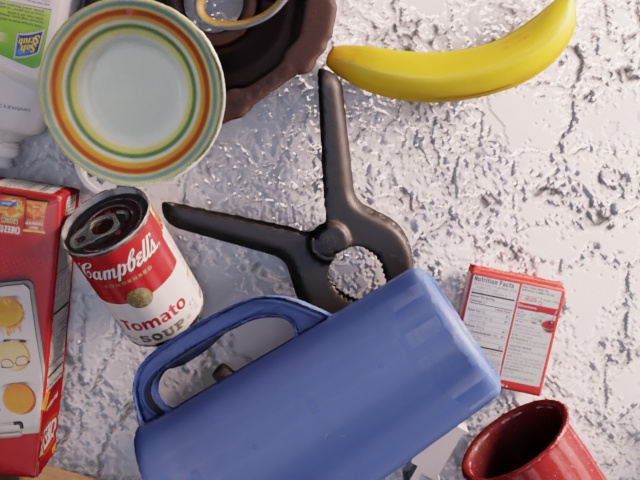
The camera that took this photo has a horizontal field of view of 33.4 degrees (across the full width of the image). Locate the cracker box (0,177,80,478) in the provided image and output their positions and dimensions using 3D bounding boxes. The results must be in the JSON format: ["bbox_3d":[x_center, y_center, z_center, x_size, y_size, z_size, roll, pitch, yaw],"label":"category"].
[{"bbox_3d":[-0.273,0.056,0.796,0.164,0.072,0.214,7,100,1],"label":"cracker box"}]

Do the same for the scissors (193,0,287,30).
[{"bbox_3d":[-0.002,-0.212,0.724,0.202,0.016,0.096,-26,96,6],"label":"scissors"}]

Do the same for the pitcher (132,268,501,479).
[{"bbox_3d":[-0.005,0.117,0.753,0.243,0.145,0.149,-34,129,4],"label":"pitcher"}]

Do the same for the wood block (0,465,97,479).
[{"bbox_3d":[-0.179,0.240,0.814,0.206,0.090,0.091,16,98,-2],"label":"wood block"}]

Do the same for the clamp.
[{"bbox_3d":[-0.005,0.001,0.803,0.164,0.036,0.210,-33,100,5],"label":"clamp"}]

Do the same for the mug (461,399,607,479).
[{"bbox_3d":[0.158,0.188,0.803,0.117,0.093,0.081,-38,102,-9],"label":"mug"}]

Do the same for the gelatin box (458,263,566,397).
[{"bbox_3d":[0.141,0.068,0.817,0.073,0.030,0.089,11,99,0],"label":"gelatin box"}]

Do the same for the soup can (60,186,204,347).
[{"bbox_3d":[-0.133,0.021,0.771,0.068,0.068,0.102,-22,130,3],"label":"soup can"}]

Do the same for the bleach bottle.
[{"bbox_3d":[-0.223,-0.178,0.766,0.102,0.068,0.251,11,101,-1],"label":"bleach bottle"}]

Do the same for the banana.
[{"bbox_3d":[0.106,-0.136,0.786,0.198,0.037,0.069,-18,78,1],"label":"banana"}]
